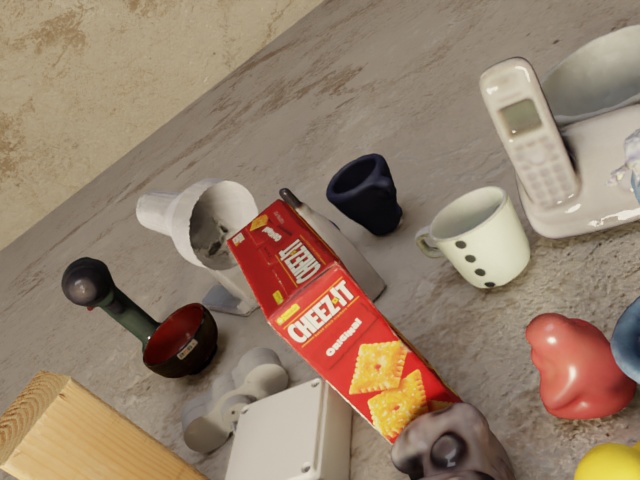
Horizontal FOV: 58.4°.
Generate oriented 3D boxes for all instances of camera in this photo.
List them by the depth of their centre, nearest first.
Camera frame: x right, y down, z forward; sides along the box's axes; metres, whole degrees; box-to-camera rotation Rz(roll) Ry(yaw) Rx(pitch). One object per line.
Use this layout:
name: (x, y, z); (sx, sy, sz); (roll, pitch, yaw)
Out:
camera: (0.067, 0.197, 0.389); (0.136, 0.101, 0.143); (-30, 29, 18)

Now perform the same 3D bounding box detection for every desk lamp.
desk lamp: (-0.155, 0.009, 0.818); (0.202, 0.214, 0.118); (-2, 45, 49)

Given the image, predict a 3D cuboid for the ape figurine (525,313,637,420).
ape figurine: (0.183, 0.086, 0.422); (0.078, 0.092, 0.076); (-49, 29, -17)

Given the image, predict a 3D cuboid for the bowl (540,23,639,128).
bowl: (0.326, -0.159, 0.629); (0.167, 0.075, 0.167); (-29, 29, 19)

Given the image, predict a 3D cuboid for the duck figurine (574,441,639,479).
duck figurine: (0.175, 0.157, 0.334); (0.104, 0.086, 0.077); (-41, 28, -2)

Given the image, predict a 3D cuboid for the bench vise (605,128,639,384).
bench vise: (0.226, 0.050, 0.284); (0.121, 0.220, 0.207); (-36, 28, 6)

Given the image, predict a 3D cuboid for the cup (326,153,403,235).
cup: (0.076, -0.052, 0.755); (0.092, 0.095, 0.117); (-48, 29, -16)

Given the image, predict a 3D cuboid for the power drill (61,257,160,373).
power drill: (-0.299, 0.103, 0.861); (0.076, 0.209, 0.228); (-47, 28, -14)

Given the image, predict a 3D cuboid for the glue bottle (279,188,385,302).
glue bottle: (0.006, 0.002, 0.674); (0.037, 0.173, 0.078); (-47, 29, -13)

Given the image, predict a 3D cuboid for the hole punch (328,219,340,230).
hole punch: (-0.017, 0.011, 0.780); (0.101, 0.091, 0.108); (-39, 28, 1)

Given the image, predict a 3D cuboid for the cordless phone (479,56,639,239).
cordless phone: (0.237, -0.097, 0.526); (0.147, 0.185, 0.094); (-20, 34, 33)
